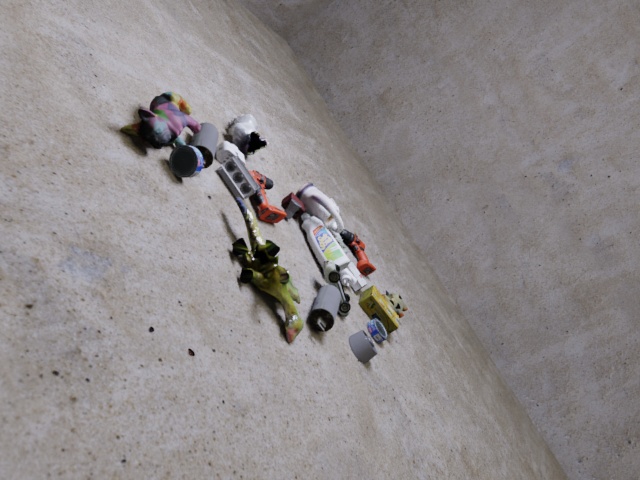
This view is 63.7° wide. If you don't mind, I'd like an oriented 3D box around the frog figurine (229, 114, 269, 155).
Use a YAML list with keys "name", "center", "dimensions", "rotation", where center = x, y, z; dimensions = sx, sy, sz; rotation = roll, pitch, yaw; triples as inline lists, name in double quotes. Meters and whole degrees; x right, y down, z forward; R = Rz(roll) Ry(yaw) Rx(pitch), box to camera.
- name: "frog figurine"
  center: [-0.270, -0.384, 1.842]
  dimensions: [0.137, 0.121, 0.162]
  rotation: [3, 39, -49]

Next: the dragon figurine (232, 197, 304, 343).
- name: "dragon figurine"
  center: [-0.130, 0.083, 1.416]
  dimensions: [0.238, 0.122, 0.419]
  rotation: [59, 9, -55]

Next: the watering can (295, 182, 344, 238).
- name: "watering can"
  center: [0.006, -0.101, 2.004]
  dimensions: [0.226, 0.105, 0.342]
  rotation: [44, -11, 15]
